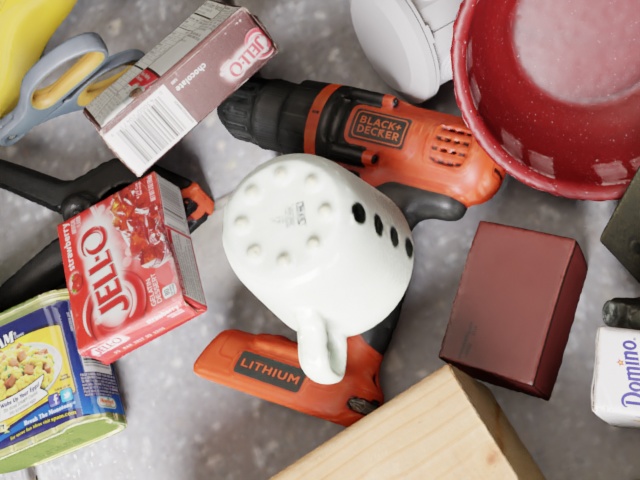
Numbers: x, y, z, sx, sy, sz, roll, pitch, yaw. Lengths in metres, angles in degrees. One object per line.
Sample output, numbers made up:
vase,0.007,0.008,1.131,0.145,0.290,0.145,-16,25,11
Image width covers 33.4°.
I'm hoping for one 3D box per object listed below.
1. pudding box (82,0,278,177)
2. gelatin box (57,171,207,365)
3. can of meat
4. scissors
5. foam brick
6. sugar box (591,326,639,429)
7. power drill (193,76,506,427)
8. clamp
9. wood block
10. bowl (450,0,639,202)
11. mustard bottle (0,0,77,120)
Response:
pudding box,-0.086,-0.095,0.643,0.113,0.039,0.090,-41,23,-4
gelatin box,-0.109,0.016,0.609,0.073,0.030,0.089,-27,58,18
can of meat,-0.173,0.088,0.649,0.102,0.057,0.084,-24,70,15
scissors,-0.188,-0.079,0.714,0.202,0.096,0.016,-34,77,42
foam brick,0.102,0.037,0.557,0.053,0.051,0.078,15,81,25
sugar box,0.217,0.072,0.478,0.176,0.093,0.048,1,77,23
power drill,-0.004,0.001,0.606,0.185,0.057,0.187,16,82,28
clamp,-0.152,0.000,0.675,0.172,0.039,0.120,-4,75,21
wood block,0.011,0.159,0.536,0.206,0.090,0.090,-35,65,10
bowl,0.146,-0.104,0.550,0.162,0.055,0.162,1,115,2
mustard bottle,-0.215,-0.175,0.738,0.096,0.058,0.191,25,86,23
